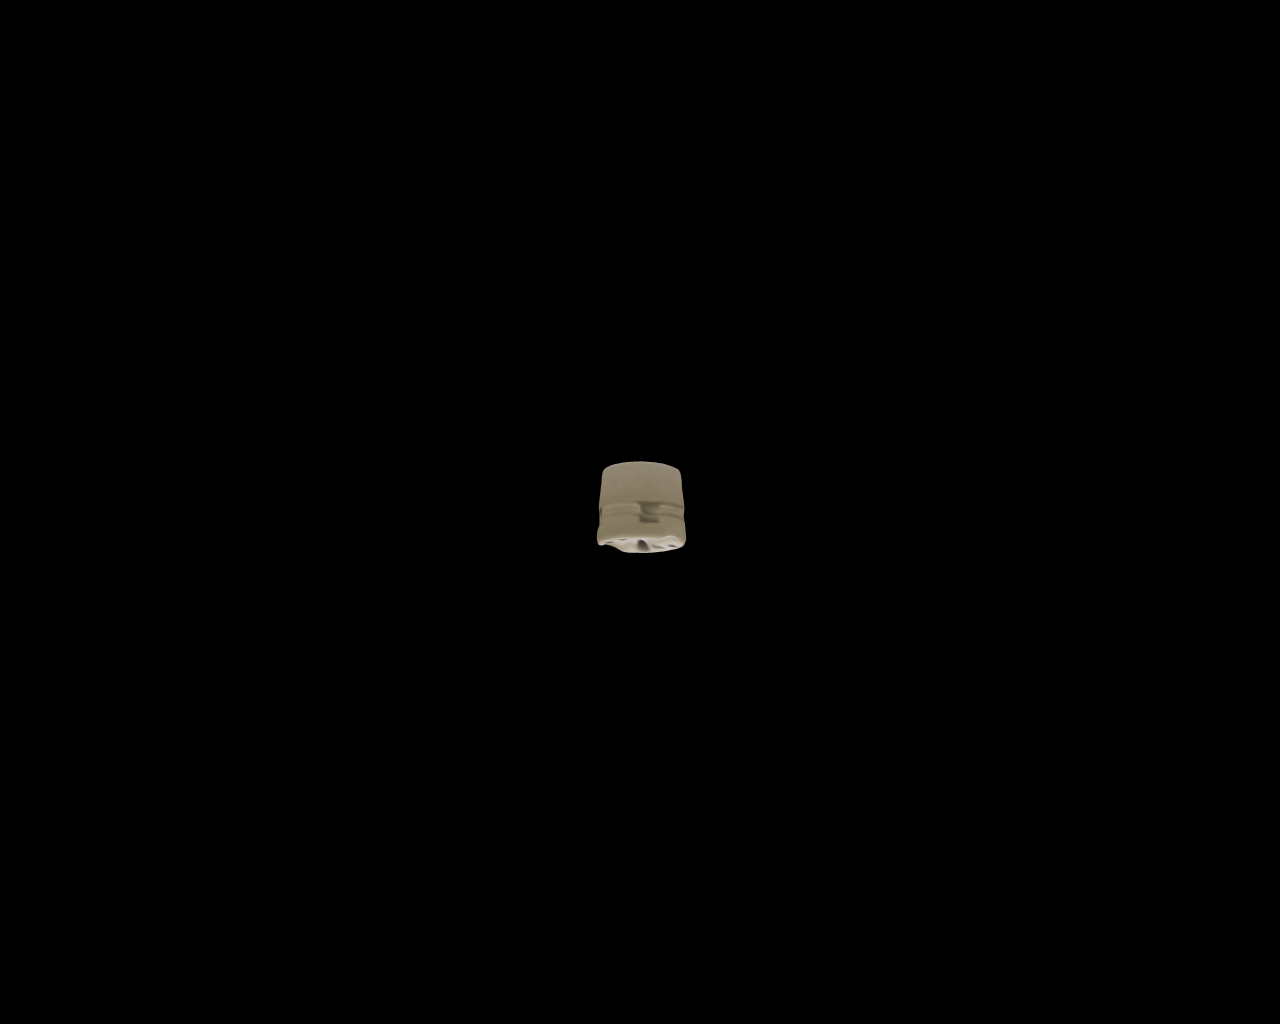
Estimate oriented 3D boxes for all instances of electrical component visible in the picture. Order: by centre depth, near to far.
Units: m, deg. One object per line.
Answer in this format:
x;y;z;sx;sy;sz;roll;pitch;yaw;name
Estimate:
0.001;-0.003;0.650;0.055;0.047;0.055;0;-13;0;electrical component
